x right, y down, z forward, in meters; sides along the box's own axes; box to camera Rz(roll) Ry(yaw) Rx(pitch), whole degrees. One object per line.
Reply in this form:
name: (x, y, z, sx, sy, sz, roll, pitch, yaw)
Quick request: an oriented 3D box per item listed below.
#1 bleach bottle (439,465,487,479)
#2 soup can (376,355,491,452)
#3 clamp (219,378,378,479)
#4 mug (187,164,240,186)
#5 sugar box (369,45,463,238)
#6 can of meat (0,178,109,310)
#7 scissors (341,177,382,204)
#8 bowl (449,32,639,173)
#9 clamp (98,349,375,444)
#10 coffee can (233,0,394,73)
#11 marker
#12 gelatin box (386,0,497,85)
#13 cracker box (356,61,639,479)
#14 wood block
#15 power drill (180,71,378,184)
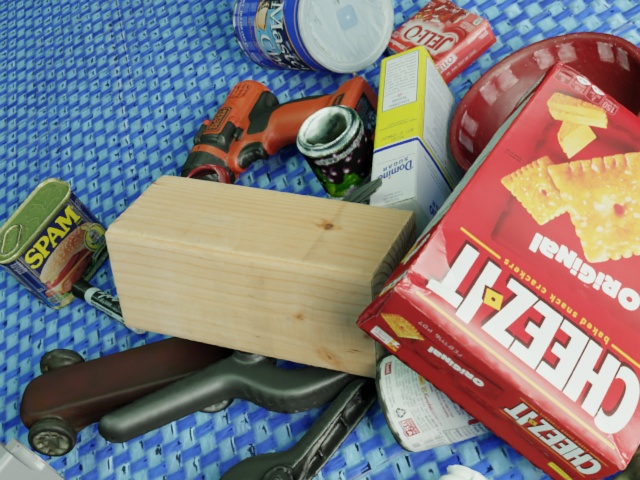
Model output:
bleach bottle: (0.047, 0.244, 0.602, 0.103, 0.068, 0.250, 3, 51, 38)
soup can: (0.096, 0.095, 0.705, 0.102, 0.068, 0.068, -21, 42, 20)
clamp: (-0.015, 0.178, 0.730, 0.171, 0.039, 0.120, -36, 34, 8)
mug: (-0.100, -0.008, 0.926, 0.082, 0.093, 0.117, -10, 80, 36)
sugar box: (0.080, -0.062, 0.852, 0.048, 0.093, 0.176, -14, 44, 26)
can of meat: (-0.261, 0.005, 1.046, 0.058, 0.084, 0.102, 17, 63, 45)
scissors: (-0.006, 0.001, 0.845, 0.096, 0.016, 0.202, -64, 14, -9)
bowl: (0.184, -0.086, 0.827, 0.162, 0.055, 0.162, -21, 42, 19)
clamp: (-0.053, 0.081, 0.813, 0.210, 0.036, 0.164, -4, 43, 9)
coffee can: (-0.009, -0.216, 1.040, 0.102, 0.102, 0.141, -49, 29, -14)
marker: (-0.197, 0.061, 0.996, 0.121, 0.020, 0.020, 21, 66, 46)
gelatin box: (0.111, -0.186, 0.999, 0.073, 0.030, 0.089, -40, 39, -2)
cracker box: (0.150, 0.015, 0.650, 0.213, 0.164, 0.072, -51, -2, -29)
wood block: (-0.041, 0.022, 0.782, 0.206, 0.090, 0.090, 9, 36, 22)
power drill: (-0.044, -0.084, 0.993, 0.188, 0.057, 0.184, -1, 51, 36)
